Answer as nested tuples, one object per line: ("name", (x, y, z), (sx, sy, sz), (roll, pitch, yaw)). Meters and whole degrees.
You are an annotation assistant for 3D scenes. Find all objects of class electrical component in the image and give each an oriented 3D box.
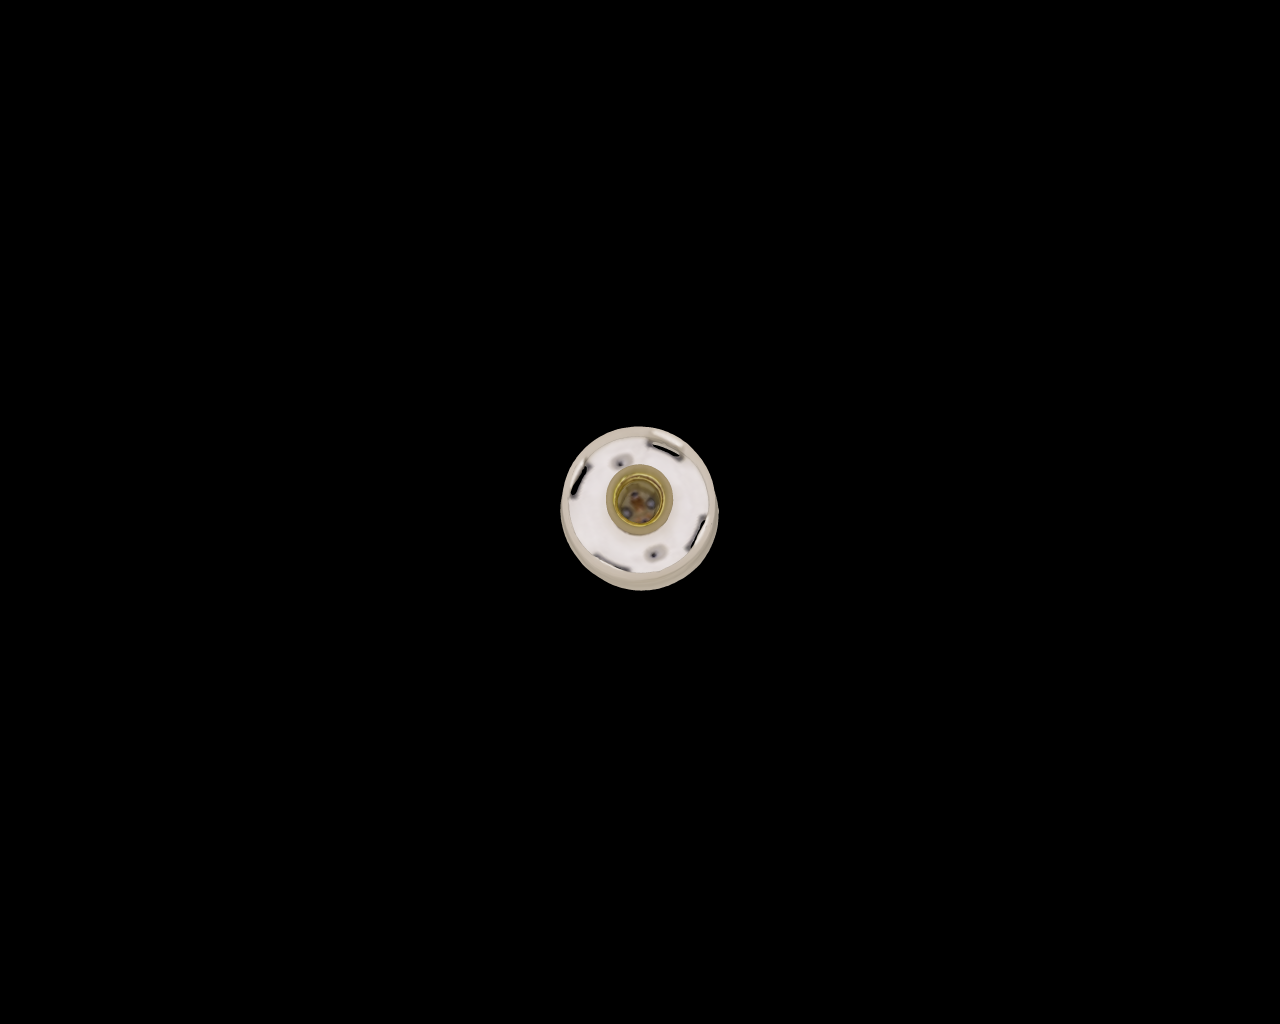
("electrical component", (0.001, -0.003, 0.650), (0.099, 0.099, 0.064), (0, -12, 0))
